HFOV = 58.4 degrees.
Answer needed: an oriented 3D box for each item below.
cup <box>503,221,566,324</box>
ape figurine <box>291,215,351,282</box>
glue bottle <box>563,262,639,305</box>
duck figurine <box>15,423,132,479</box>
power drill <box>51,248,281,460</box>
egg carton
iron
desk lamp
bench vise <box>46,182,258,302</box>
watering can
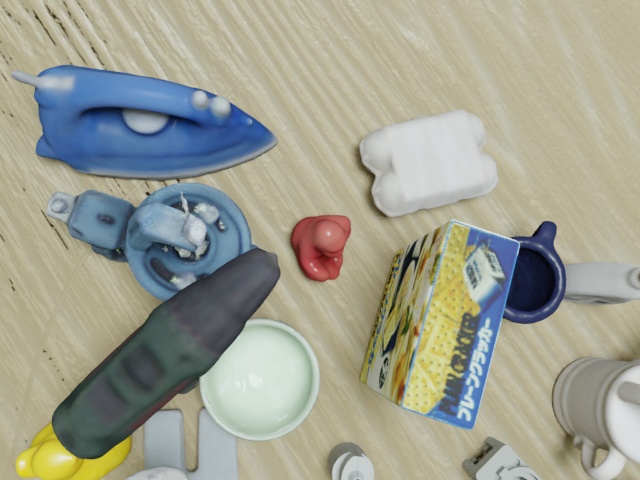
[{"bbox_3d":[0.213,0.035,0.633,0.091,0.095,0.118,30,81,0],"label":"cup"},{"bbox_3d":[0.006,0.002,0.620,0.078,0.092,0.076,-44,87,-9],"label":"ape figurine"},{"bbox_3d":[0.307,0.044,0.600,0.078,0.173,0.037,12,81,-3],"label":"glue bottle"},{"bbox_3d":[-0.247,0.212,0.570,0.104,0.086,0.077,-10,83,-6],"label":"duck figurine"},{"bbox_3d":[-0.129,0.098,0.535,0.230,0.208,0.075,-43,87,-9],"label":"power drill"},{"bbox_3d":[0.124,-0.089,0.655,0.150,0.069,0.107,-15,83,-7],"label":"egg carton"},{"bbox_3d":[-0.173,-0.135,0.598,0.258,0.141,0.119,3,82,-5],"label":"iron"},{"bbox_3d":[-0.131,0.268,0.508,0.118,0.213,0.203,-3,82,-5],"label":"desk lamp"},{"bbox_3d":[-0.162,0.002,0.540,0.207,0.219,0.121,-1,82,-5],"label":"bench vise"},{"bbox_3d":[0.328,0.166,0.575,0.101,0.194,0.173,19,81,-2],"label":"watering can"}]
